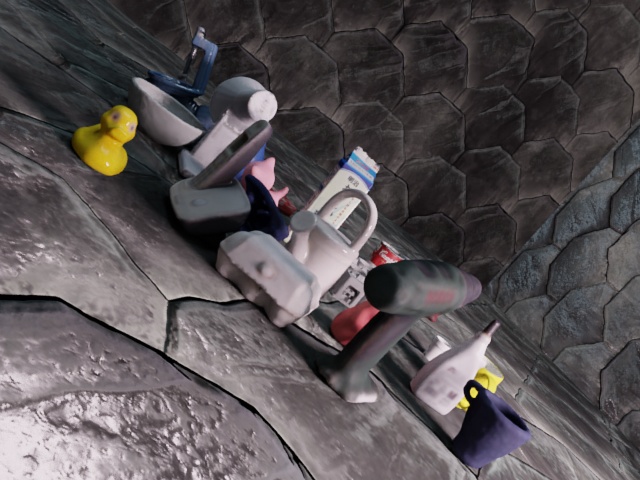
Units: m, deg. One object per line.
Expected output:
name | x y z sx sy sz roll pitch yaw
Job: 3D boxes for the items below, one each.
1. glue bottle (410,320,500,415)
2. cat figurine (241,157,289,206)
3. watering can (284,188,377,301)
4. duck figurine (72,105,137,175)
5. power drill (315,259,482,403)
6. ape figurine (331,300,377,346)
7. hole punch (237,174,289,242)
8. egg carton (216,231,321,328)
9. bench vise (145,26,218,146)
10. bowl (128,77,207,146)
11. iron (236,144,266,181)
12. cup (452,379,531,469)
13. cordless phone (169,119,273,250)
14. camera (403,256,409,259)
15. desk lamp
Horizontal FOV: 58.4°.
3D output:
glue bottle | 0.224 0.192 0.903 0.078 0.173 0.037 38 10 -10
cat figurine | -0.113 -0.104 1.121 0.128 0.117 0.067 29 15 -47
watering can | 0.010 0.005 0.883 0.101 0.194 0.173 41 10 10
duck figurine | -0.286 -0.147 0.787 0.078 0.086 0.104 33 12 -33
power drill | 0.100 0.108 0.730 0.075 0.208 0.230 46 12 32
ape figurine | 0.067 0.124 0.867 0.076 0.092 0.078 43 11 17
hole punch | -0.102 -0.049 1.004 0.101 0.091 0.108 28 16 -48
egg carton | -0.068 0.048 0.774 0.150 0.069 0.107 41 10 8
bench vise | -0.269 -0.329 1.235 0.208 0.219 0.121 34 12 -29
bowl | -0.306 -0.233 1.105 0.168 0.074 0.167 38 10 -8
iron | -0.186 -0.220 1.283 0.119 0.141 0.257 33 13 -34
cup | 0.226 0.267 0.818 0.092 0.095 0.117 30 14 -43
cordless phone | -0.129 -0.091 0.824 0.094 0.185 0.147 32 13 -34
camera | 0.206 0.091 1.463 0.144 0.100 0.136 33 12 -32
desk lamp | -0.168 -0.206 1.095 0.118 0.213 0.203 34 12 -26
